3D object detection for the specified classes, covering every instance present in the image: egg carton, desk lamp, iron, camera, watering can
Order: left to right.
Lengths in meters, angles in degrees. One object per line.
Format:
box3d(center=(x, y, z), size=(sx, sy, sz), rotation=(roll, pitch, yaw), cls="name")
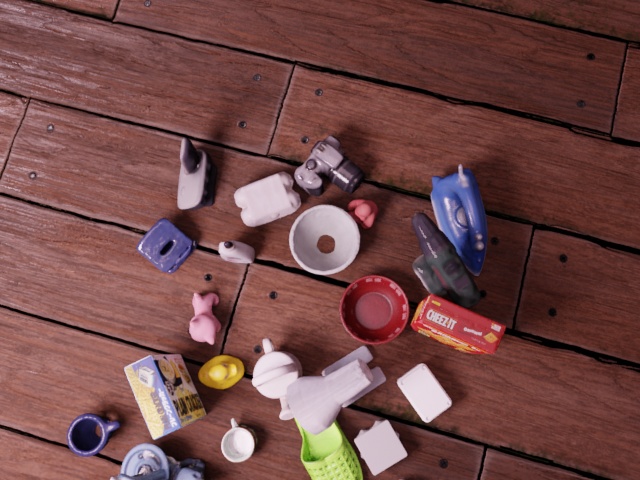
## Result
box3d(center=(-0.127, -0.098, 1.394), size=(0.150, 0.069, 0.107), rotation=(-23, 79, -2), cls="egg carton")
box3d(center=(-0.091, 0.302, 1.254), size=(0.101, 0.194, 0.173), rotation=(-41, 80, -5), cls="watering can")
box3d(center=(0.030, -0.165, 1.384), size=(0.136, 0.101, 0.143), rotation=(38, 83, 8), cls="camera")
box3d(center=(0.038, 0.316, 1.237), size=(0.203, 0.213, 0.118), rotation=(-33, 80, -4), cls="desk lamp")
box3d(center=(0.344, -0.049, 1.330), size=(0.118, 0.141, 0.258), rotation=(-14, 79, 0), cls="iron")

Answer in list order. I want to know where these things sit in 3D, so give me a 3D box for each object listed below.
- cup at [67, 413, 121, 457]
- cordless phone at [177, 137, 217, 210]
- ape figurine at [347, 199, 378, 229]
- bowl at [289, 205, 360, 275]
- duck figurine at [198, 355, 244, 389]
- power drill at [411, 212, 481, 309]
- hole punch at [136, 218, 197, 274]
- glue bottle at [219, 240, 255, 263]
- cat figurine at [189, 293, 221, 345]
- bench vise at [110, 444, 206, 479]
box3d(center=(-0.496, 0.431, 1.296), size=(0.118, 0.095, 0.091), rotation=(-20, 79, -1), cls="cup")
box3d(center=(-0.310, -0.155, 1.353), size=(0.094, 0.185, 0.147), rotation=(0, 79, 3), cls="cordless phone")
box3d(center=(0.104, -0.068, 1.368), size=(0.076, 0.092, 0.078), rotation=(-21, 79, -2), cls="ape figurine")
box3d(center=(0.013, 0.005, 1.367), size=(0.167, 0.075, 0.167), rotation=(0, 79, 2), cls="bowl")
box3d(center=(-0.231, 0.305, 1.314), size=(0.104, 0.086, 0.077), rotation=(-11, 79, 0), cls="duck figurine")
box3d(center=(0.266, 0.055, 1.280), size=(0.075, 0.208, 0.229), rotation=(-33, 80, -4), cls="power drill")
box3d(center=(-0.364, 0.014, 1.371), size=(0.101, 0.091, 0.109), rotation=(39, 83, 9), cls="hole punch")
box3d(center=(-0.200, 0.023, 1.321), size=(0.078, 0.173, 0.037), rotation=(2, 79, 3), cls="glue bottle")
box3d(center=(-0.271, 0.182, 1.322), size=(0.067, 0.118, 0.128), rotation=(-11, 79, 0), cls="cat figurine")
box3d(center=(-0.340, 0.496, 1.214), size=(0.207, 0.220, 0.121), rotation=(-5, 79, 1), cls="bench vise")
